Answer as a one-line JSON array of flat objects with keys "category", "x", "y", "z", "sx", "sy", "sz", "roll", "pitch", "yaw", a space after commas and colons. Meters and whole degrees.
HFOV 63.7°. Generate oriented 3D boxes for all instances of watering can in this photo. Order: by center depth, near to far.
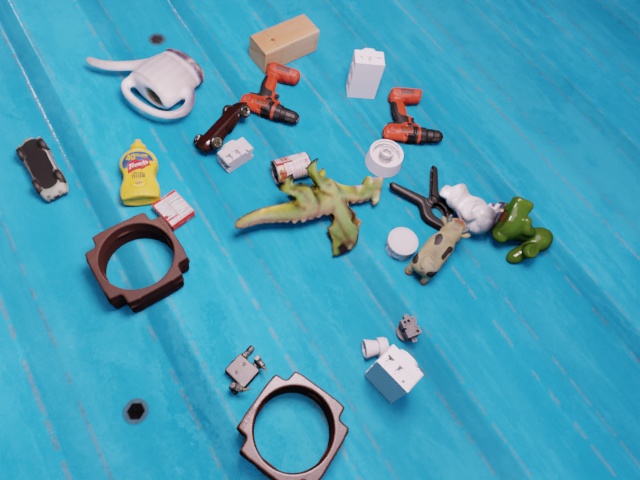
[{"category": "watering can", "x": -0.489, "y": -0.481, "z": 1.495, "sx": 0.349, "sy": 0.228, "sz": 0.102, "roll": 37, "pitch": -27, "yaw": 11}]

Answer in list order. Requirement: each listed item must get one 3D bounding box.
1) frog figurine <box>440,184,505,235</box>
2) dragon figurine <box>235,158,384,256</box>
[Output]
[{"category": "frog figurine", "x": 0.396, "y": -0.084, "z": 1.392, "sx": 0.159, "sy": 0.121, "sz": 0.139, "roll": 17, "pitch": 17, "yaw": -1}, {"category": "dragon figurine", "x": 0.004, "y": -0.068, "z": 1.350, "sx": 0.415, "sy": 0.244, "sz": 0.120, "roll": -38, "pitch": -9, "yaw": -23}]
